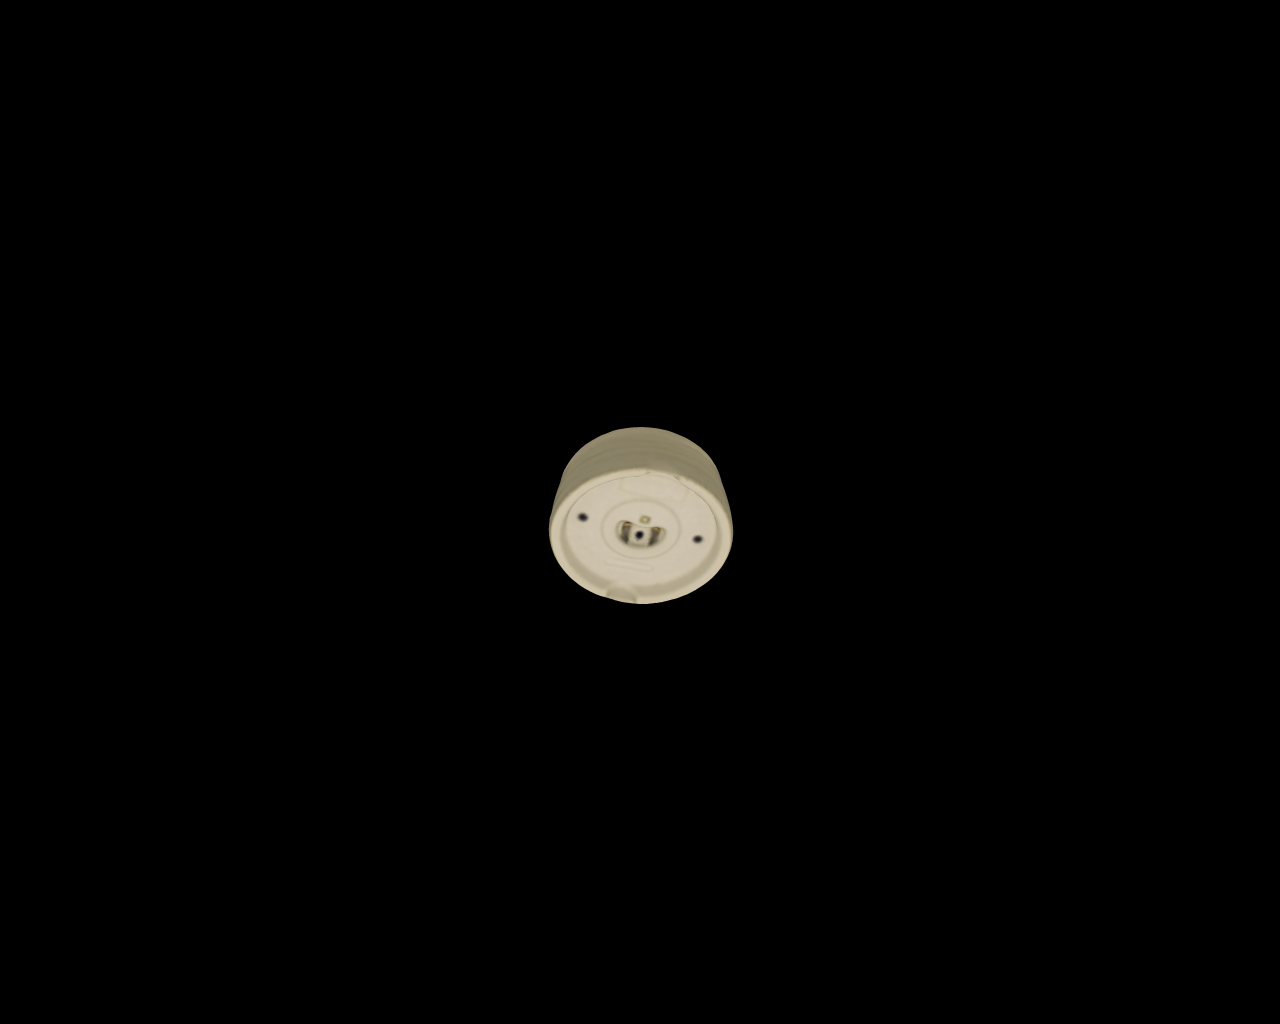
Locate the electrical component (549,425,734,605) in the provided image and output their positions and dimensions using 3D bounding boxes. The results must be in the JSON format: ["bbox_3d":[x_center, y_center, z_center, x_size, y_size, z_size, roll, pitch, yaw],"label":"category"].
[{"bbox_3d":[0.001,-0.003,0.650,0.108,0.108,0.060,0,40,0],"label":"electrical component"}]
